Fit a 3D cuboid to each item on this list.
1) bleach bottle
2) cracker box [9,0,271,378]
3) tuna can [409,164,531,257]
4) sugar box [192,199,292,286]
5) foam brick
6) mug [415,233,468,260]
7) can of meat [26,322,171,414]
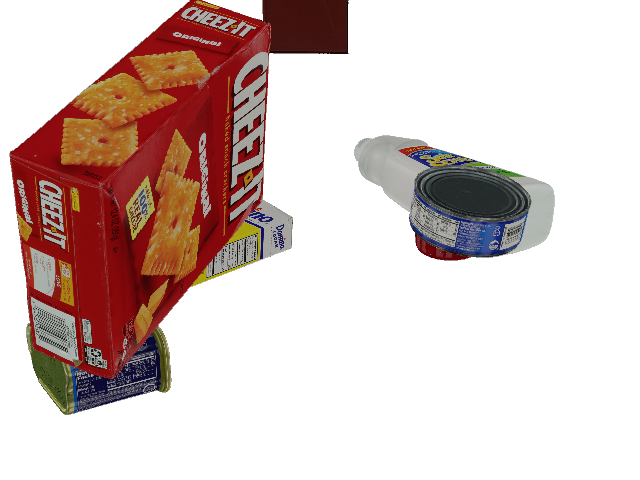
[{"bbox_3d":[0.109,-0.057,1.050,0.102,0.068,0.251,-9,23,-32],"label":"bleach bottle"},{"bbox_3d":[-0.109,-0.038,0.709,0.072,0.164,0.213,21,43,15],"label":"cracker box"},{"bbox_3d":[0.109,-0.022,0.783,0.086,0.034,0.086,6,29,-3],"label":"tuna can"},{"bbox_3d":[-0.123,-0.001,1.087,0.175,0.048,0.093,-25,40,-36],"label":"sugar box"},{"bbox_3d":[-0.014,-0.200,0.987,0.078,0.051,0.053,0,16,-4],"label":"foam brick"},{"bbox_3d":[0.158,-0.033,1.246,0.093,0.081,0.117,17,33,36],"label":"mug"},{"bbox_3d":[-0.179,0.092,0.852,0.083,0.057,0.102,-13,23,-29],"label":"can of meat"}]
